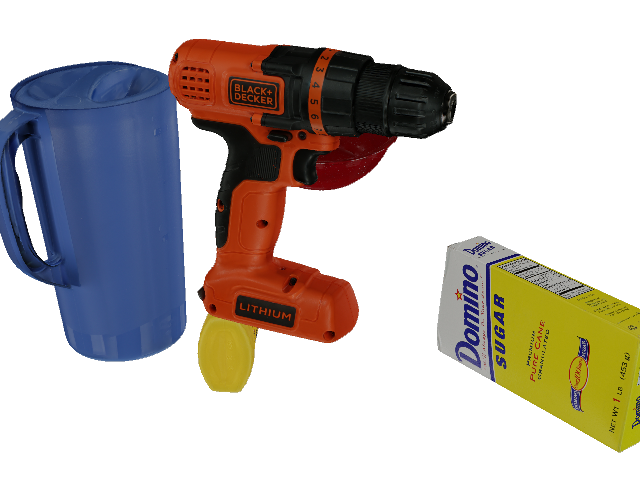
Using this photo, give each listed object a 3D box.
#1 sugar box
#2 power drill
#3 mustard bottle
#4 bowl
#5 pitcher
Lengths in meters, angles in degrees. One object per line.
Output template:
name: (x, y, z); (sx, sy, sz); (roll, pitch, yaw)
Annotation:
sugar box: (0.162, 0.070, 0.776); (0.048, 0.093, 0.176); (-16, 29, -40)
power drill: (-0.009, -0.032, 0.683); (0.185, 0.188, 0.057); (12, 24, 21)
mustard bottle: (-0.091, 0.076, 1.172); (0.058, 0.096, 0.191); (2, 28, 4)
bowl: (0.000, -0.097, 1.080); (0.162, 0.055, 0.162); (0, 35, 0)
pitcher: (-0.185, -0.020, 0.901); (0.149, 0.243, 0.145); (-5, 25, -5)
